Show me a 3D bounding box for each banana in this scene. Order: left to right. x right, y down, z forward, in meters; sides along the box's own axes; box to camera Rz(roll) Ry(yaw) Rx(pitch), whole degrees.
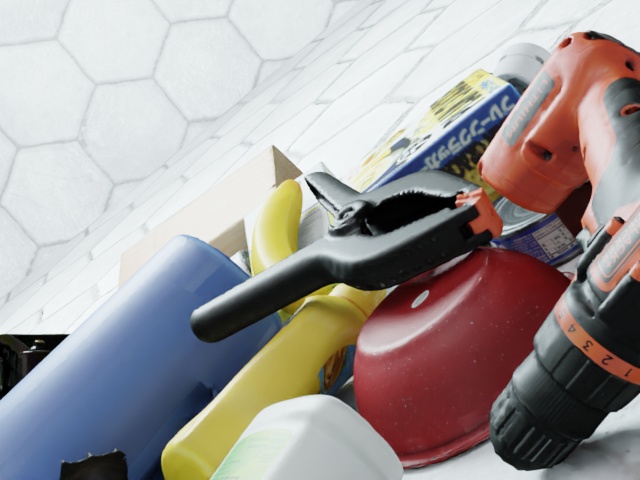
[{"bbox_3d":[-0.021,0.011,0.824,0.069,0.037,0.198,-26,30,-4],"label":"banana"}]

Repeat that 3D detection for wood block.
[{"bbox_3d":[-0.096,0.011,1.059,0.206,0.090,0.091,-34,35,20],"label":"wood block"}]

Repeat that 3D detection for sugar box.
[{"bbox_3d":[-0.012,0.012,0.894,0.093,0.048,0.176,-35,28,14],"label":"sugar box"}]

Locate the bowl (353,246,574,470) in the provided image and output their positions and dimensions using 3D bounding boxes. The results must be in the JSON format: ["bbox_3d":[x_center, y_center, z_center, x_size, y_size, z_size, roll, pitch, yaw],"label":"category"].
[{"bbox_3d":[0.073,0.053,0.607,0.162,0.055,0.162,-37,13,10],"label":"bowl"}]

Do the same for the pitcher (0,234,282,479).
[{"bbox_3d":[-0.133,0.119,0.753,0.242,0.149,0.145,-48,6,-15],"label":"pitcher"}]

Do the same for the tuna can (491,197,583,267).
[{"bbox_3d":[0.148,-0.018,0.683,0.086,0.033,0.086,-36,14,11],"label":"tuna can"}]

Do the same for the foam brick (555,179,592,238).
[{"bbox_3d":[0.177,-0.028,0.602,0.051,0.053,0.078,-45,16,-22],"label":"foam brick"}]

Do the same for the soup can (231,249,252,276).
[{"bbox_3d":[-0.089,0.065,0.964,0.102,0.068,0.068,-38,14,6],"label":"soup can"}]

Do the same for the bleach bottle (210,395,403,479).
[{"bbox_3d":[-0.064,0.190,0.516,0.250,0.068,0.103,-50,13,-31],"label":"bleach bottle"}]

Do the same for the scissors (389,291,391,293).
[{"bbox_3d":[0.096,0.010,0.762,0.201,0.016,0.096,-42,11,-12],"label":"scissors"}]

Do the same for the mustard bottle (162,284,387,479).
[{"bbox_3d":[-0.018,0.091,0.682,0.191,0.058,0.096,-46,-20,-29],"label":"mustard bottle"}]

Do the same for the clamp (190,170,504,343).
[{"bbox_3d":[0.026,-0.008,0.674,0.210,0.036,0.164,-15,31,39],"label":"clamp"}]

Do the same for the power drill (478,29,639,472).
[{"bbox_3d":[0.128,-0.005,0.507,0.185,0.057,0.187,-55,22,26],"label":"power drill"}]
